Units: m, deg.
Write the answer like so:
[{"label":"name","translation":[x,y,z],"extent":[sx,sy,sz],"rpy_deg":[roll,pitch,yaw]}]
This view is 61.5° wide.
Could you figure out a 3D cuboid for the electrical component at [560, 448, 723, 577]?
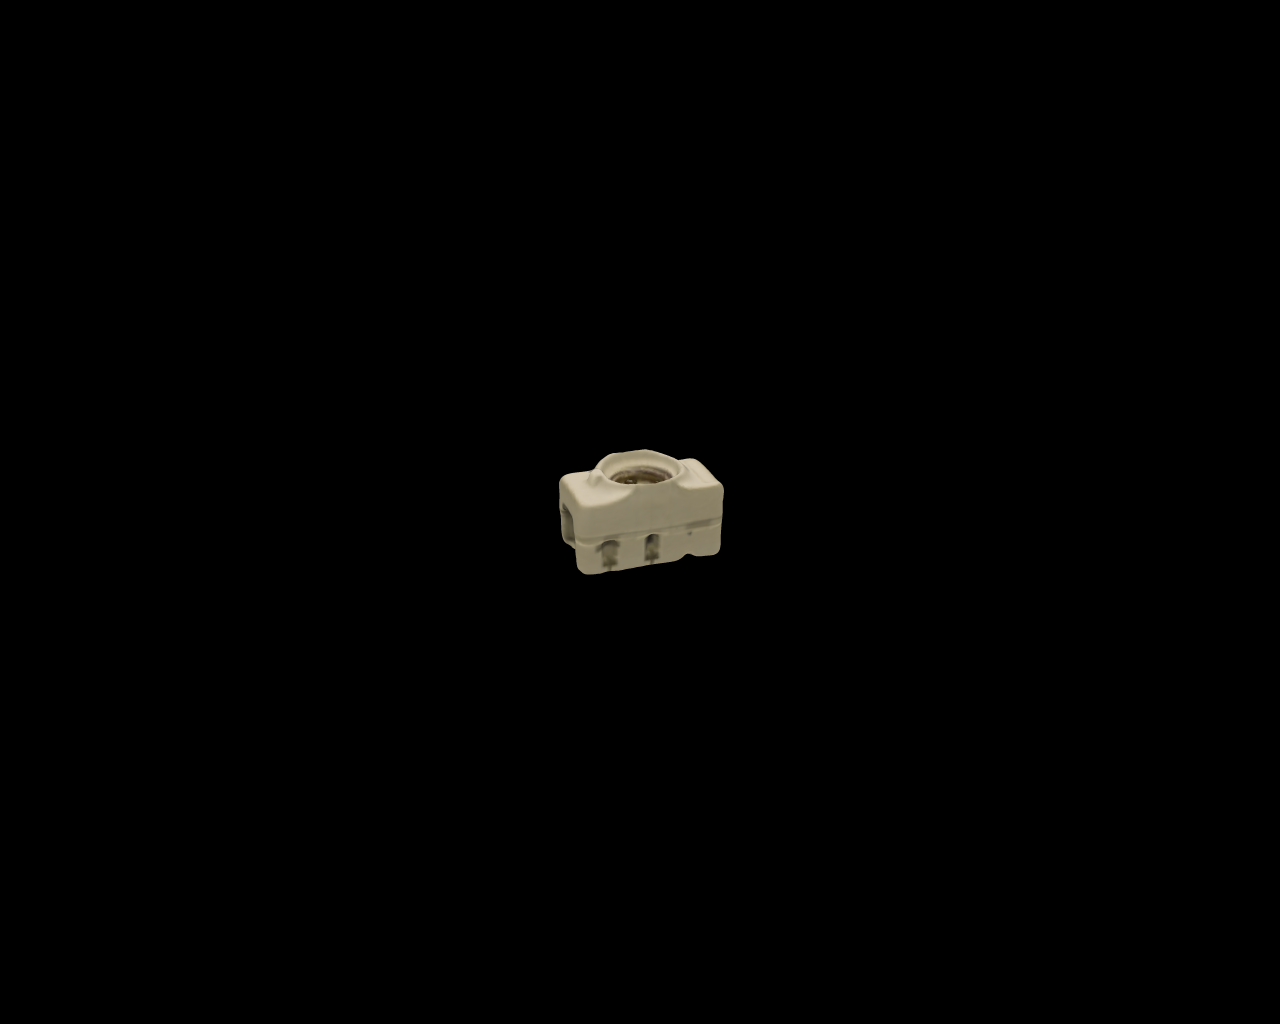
[{"label":"electrical component","translation":[0.001,-0.003,0.650],"extent":[0.090,0.055,0.050],"rpy_deg":[-8,28,-16]}]
